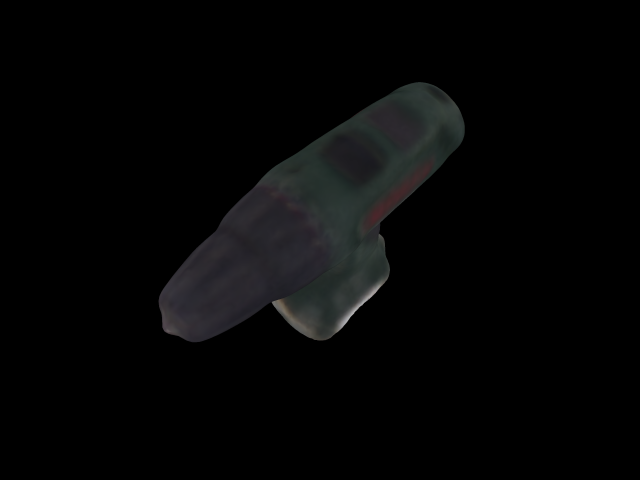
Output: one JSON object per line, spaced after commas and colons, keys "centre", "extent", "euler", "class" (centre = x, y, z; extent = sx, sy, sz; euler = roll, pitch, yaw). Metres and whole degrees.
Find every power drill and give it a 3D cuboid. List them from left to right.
{"centre": [0.004, 0.001, 0.400], "extent": [0.075, 0.208, 0.230], "euler": [41, 75, 14], "class": "power drill"}
